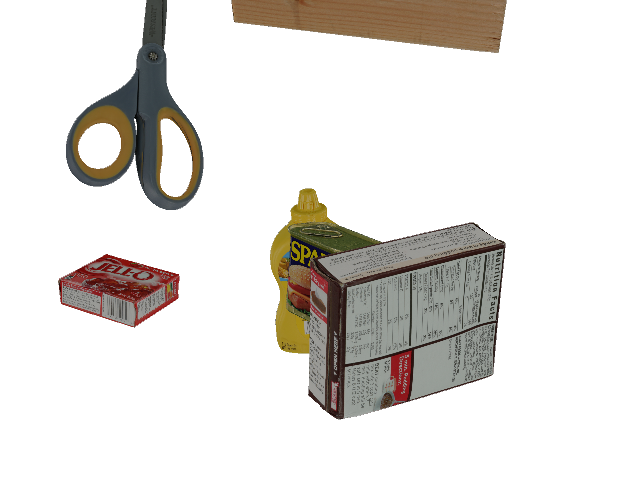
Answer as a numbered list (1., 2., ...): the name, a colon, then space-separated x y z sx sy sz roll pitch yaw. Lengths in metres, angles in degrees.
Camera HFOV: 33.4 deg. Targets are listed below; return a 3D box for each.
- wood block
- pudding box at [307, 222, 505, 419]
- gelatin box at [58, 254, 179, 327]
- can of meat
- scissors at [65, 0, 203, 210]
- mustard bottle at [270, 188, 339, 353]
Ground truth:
1. wood block: 0.040 -0.214 0.806 0.206 0.090 0.091 8 -32 7
2. pudding box: 0.049 0.045 0.609 0.113 0.090 0.039 -13 27 -28
3. gelatin box: -0.190 0.045 1.010 0.089 0.030 0.073 15 25 23
4. can of meat: 0.011 0.035 1.026 0.057 0.084 0.102 -8 20 -37
5. scissors: -0.129 -0.112 0.703 0.096 0.202 0.016 -6 -20 -24
6. mustard bottle: -0.009 0.033 1.221 0.096 0.192 0.058 -5 23 -3
